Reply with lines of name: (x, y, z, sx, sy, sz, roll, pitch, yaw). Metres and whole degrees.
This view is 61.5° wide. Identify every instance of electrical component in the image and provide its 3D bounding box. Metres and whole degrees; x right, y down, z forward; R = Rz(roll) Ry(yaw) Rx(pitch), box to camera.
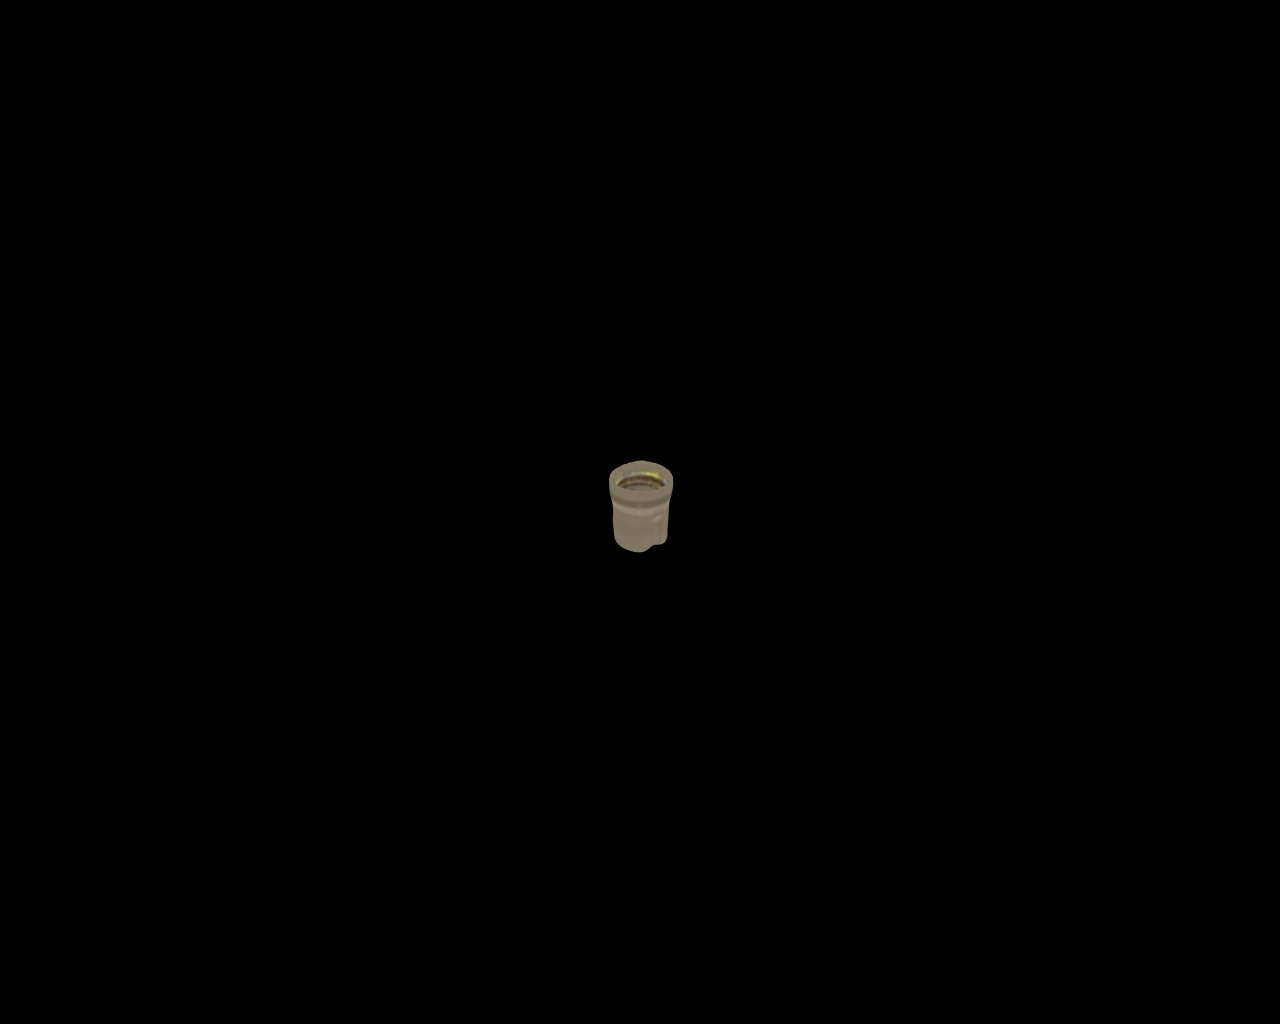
electrical component: (0.001, -0.003, 0.650, 0.040, 0.046, 0.040, 0, 30, 0)
